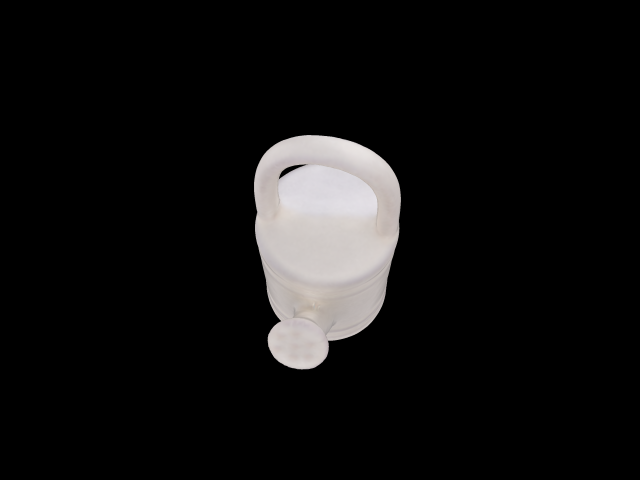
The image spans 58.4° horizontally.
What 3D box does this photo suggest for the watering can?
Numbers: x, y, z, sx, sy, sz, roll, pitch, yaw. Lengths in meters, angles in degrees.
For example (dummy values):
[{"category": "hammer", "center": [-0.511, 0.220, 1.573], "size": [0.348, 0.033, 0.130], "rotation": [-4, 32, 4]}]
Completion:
[{"category": "watering can", "center": [0.006, 0.002, 0.400], "size": [0.101, 0.194, 0.172], "rotation": [-9, 63, -4]}]
